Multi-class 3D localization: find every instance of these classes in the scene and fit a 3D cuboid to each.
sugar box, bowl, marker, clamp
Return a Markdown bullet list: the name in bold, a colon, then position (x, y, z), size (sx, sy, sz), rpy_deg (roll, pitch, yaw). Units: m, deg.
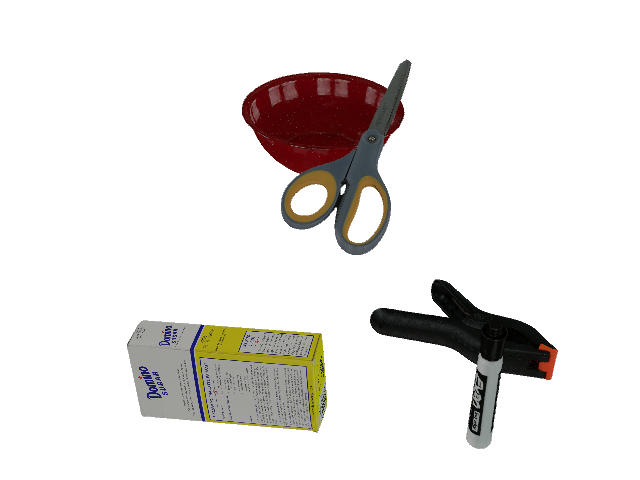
- **sugar box**: position (-0.085, 0.126, 0.995), size (0.176, 0.093, 0.048), rpy_deg (5, 35, 13)
- **bowl**: position (0.002, -0.110, 1.073), size (0.162, 0.055, 0.162), rpy_deg (1, 35, -1)
- **marker**: position (0.119, 0.104, 0.766), size (0.020, 0.121, 0.020), rpy_deg (0, 40, 0)
- **clamp**: position (0.145, 0.081, 1.003), size (0.172, 0.039, 0.120), rpy_deg (20, 32, 24)

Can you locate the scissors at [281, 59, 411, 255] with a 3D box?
- **scissors**: position (0.022, -0.075, 0.874), size (0.096, 0.201, 0.016), rpy_deg (3, -34, 5)
